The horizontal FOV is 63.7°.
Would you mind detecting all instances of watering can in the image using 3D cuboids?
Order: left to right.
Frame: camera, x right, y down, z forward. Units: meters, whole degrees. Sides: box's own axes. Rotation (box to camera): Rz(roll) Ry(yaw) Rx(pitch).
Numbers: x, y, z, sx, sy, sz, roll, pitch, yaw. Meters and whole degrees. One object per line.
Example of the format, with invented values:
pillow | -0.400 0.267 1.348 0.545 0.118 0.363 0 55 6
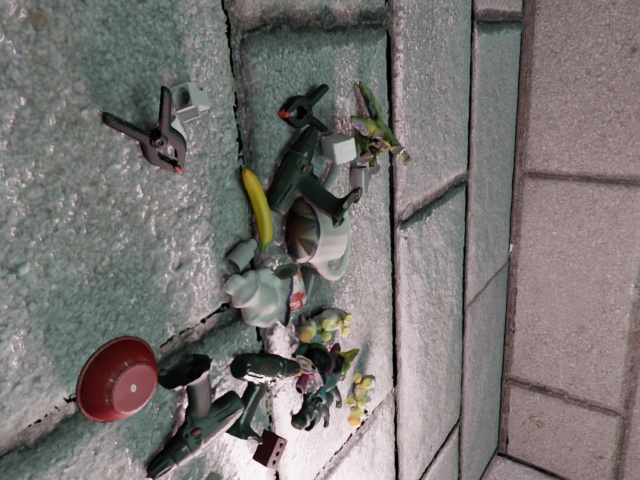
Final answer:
watering can | 0.004 -0.067 1.328 0.225 0.103 0.349 0 85 -53

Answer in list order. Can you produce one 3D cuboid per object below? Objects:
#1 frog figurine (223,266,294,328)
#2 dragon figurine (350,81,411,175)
frog figurine | -0.149 0.127 1.173 0.159 0.124 0.136 13 99 -23
dragon figurine | 0.139 -0.327 1.421 0.405 0.121 0.247 37 34 -61
